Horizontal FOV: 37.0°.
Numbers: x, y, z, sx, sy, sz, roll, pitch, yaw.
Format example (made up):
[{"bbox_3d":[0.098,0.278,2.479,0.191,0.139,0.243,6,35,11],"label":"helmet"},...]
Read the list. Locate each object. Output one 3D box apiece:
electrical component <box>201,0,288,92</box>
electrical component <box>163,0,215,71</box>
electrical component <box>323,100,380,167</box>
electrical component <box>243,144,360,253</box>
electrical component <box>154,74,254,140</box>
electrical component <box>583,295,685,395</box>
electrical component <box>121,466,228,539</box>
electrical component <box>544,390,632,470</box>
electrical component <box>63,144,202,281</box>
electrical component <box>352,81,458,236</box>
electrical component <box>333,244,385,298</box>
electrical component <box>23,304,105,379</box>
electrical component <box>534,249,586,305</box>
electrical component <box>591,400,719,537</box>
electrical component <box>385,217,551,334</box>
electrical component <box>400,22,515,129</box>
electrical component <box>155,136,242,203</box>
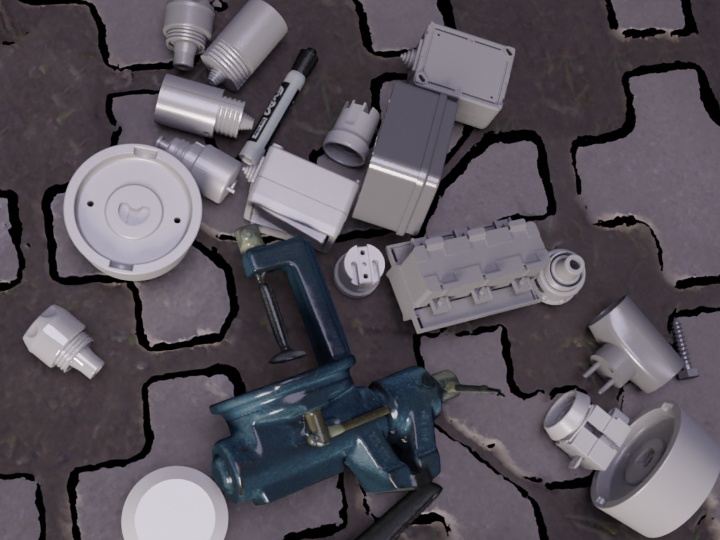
[{"bbox_3d":[-0.104,-0.192,0.936,0.043,0.043,0.081,37,74,0],"label":"electrical component"},{"bbox_3d":[-0.150,-0.204,0.931,0.043,0.043,0.062,7,78,-8],"label":"electrical component"},{"bbox_3d":[-0.006,-0.120,0.940,0.040,0.040,0.046,24,69,-4],"label":"electrical component"},{"bbox_3d":[-0.058,-0.058,0.904,0.096,0.061,0.061,23,75,-4],"label":"electrical component"},{"bbox_3d":[-0.131,-0.135,0.919,0.081,0.043,0.043,15,75,-6],"label":"electrical component"},{"bbox_3d":[0.227,0.075,0.932,0.079,0.044,0.077,-39,86,-16],"label":"electrical component"},{"bbox_3d":[-0.144,0.194,0.838,0.080,0.051,0.080,2,77,-9],"label":"electrical component"},{"bbox_3d":[0.190,0.135,0.913,0.055,0.048,0.066,39,74,-7],"label":"electrical component"},{"bbox_3d":[-0.184,-0.043,0.879,0.108,0.060,0.108,2,77,-9],"label":"electrical component"},{"bbox_3d":[0.039,-0.093,0.904,0.057,0.078,0.113,18,49,-2],"label":"electrical component"},{"bbox_3d":[0.000,0.000,0.909,0.040,0.046,0.040,2,77,-9],"label":"electrical component"},{"bbox_3d":[-0.233,0.061,0.857,0.062,0.043,0.043,39,74,-1],"label":"electrical component"},{"bbox_3d":[0.175,0.002,0.931,0.048,0.062,0.048,2,76,-9],"label":"electrical component"},{"bbox_3d":[0.249,0.168,0.885,0.060,0.108,0.108,37,74,-6],"label":"electrical component"},{"bbox_3d":[0.093,-0.001,0.903,0.121,0.063,0.078,-13,71,-24],"label":"electrical component"},{"bbox_3d":[0.080,-0.172,0.954,0.096,0.061,0.061,17,75,-6],"label":"electrical component"},{"bbox_3d":[-0.137,-0.089,0.909,0.078,0.040,0.040,30,74,-2],"label":"electrical component"}]
